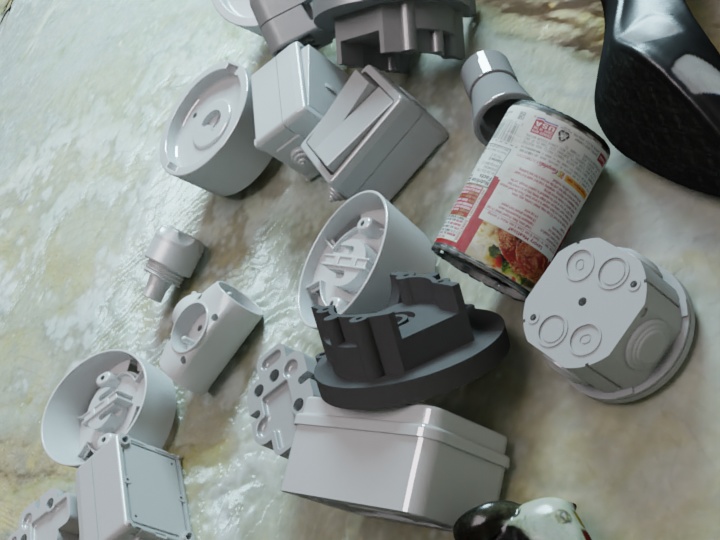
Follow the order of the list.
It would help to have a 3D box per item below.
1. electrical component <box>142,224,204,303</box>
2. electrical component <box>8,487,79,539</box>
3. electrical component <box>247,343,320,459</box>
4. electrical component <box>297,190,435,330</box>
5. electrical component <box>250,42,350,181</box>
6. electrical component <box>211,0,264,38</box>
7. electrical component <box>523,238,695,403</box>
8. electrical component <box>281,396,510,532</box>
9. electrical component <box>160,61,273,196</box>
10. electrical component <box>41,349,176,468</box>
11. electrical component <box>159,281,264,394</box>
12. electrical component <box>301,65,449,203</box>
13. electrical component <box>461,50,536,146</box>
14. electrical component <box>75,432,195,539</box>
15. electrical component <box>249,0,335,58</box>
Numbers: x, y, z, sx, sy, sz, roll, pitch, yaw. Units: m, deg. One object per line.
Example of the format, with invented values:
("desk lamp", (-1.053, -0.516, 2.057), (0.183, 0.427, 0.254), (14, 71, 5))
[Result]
("electrical component", (-0.161, -0.004, 0.902), (0.043, 0.043, 0.062), (22, 84, 50))
("electrical component", (-0.223, 0.205, 0.823), (0.078, 0.057, 0.058), (-38, 44, 23))
("electrical component", (-0.032, 0.092, 0.697), (0.058, 0.057, 0.078), (-39, 43, 22))
("electrical component", (0.000, 0.000, 0.716), (0.099, 0.064, 0.099), (-25, 50, 34))
("electrical component", (-0.041, -0.121, 0.837), (0.061, 0.062, 0.096), (-33, 46, 28))
("electrical component", (-0.072, -0.255, 0.946), (0.108, 0.060, 0.108), (-5, 78, 27))
("electrical component", (0.132, 0.026, 0.573), (0.080, 0.051, 0.080), (-25, 50, 34))
("electrical component", (0.020, 0.111, 0.615), (0.113, 0.078, 0.057), (-3, 67, 45))
("electrical component", (-0.110, -0.114, 0.905), (0.108, 0.060, 0.108), (-25, 50, 34))
("electrical component", (-0.195, 0.113, 0.846), (0.099, 0.064, 0.099), (-25, 50, 34))
("electrical component", (-0.121, 0.043, 0.830), (0.077, 0.044, 0.079), (-53, 39, 7))
("electrical component", (0.003, -0.090, 0.772), (0.096, 0.061, 0.061), (-49, 40, 11))
("electrical component", (0.090, -0.117, 0.716), (0.044, 0.044, 0.065), (-39, 38, 23))
("electrical component", (-0.166, 0.178, 0.777), (0.061, 0.062, 0.096), (-40, 43, 21))
("electrical component", (-0.036, -0.216, 0.863), (0.095, 0.054, 0.059), (-24, 85, 10))
